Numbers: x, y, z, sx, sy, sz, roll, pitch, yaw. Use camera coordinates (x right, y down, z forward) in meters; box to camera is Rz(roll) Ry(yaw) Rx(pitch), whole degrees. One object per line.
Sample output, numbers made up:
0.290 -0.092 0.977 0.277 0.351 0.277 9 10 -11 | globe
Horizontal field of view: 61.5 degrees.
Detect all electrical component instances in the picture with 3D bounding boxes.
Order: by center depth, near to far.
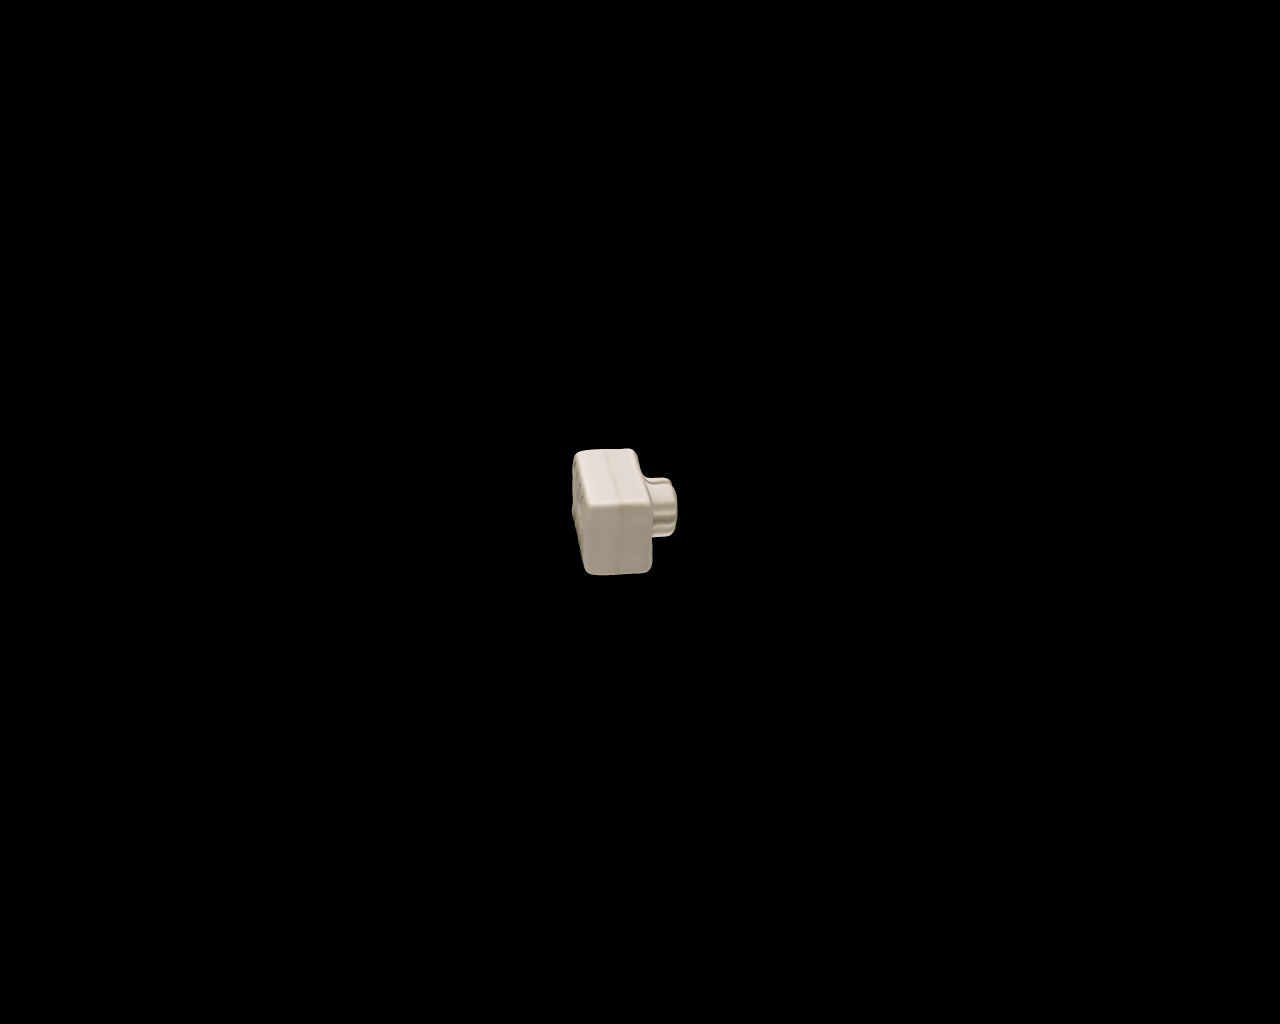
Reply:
0.001 -0.003 0.650 0.076 0.047 0.083 -3 26 -7 | electrical component
